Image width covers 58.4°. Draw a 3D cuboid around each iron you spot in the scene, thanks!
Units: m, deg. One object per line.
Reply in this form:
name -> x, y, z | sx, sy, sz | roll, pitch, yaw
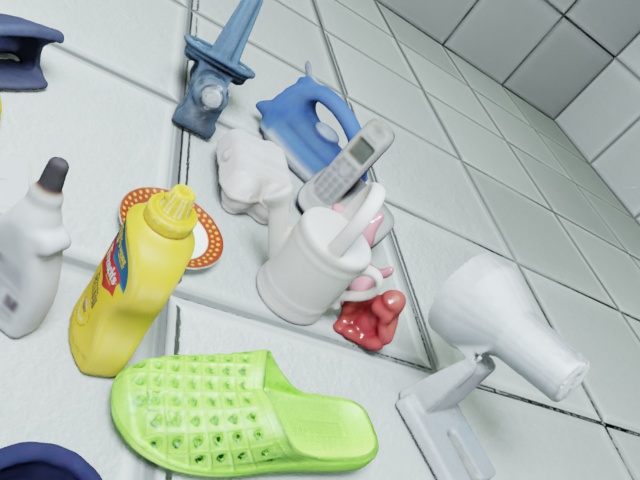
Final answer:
iron -> 0.016, -0.176, 0.978 | 0.258, 0.141, 0.119 | 47, 32, 12

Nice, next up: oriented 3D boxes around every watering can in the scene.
watering can -> 0.006, 0.004, 0.686 | 0.173, 0.193, 0.101 | 24, 34, -24

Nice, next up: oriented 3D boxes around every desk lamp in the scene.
desk lamp -> 0.194, 0.152, 0.679 | 0.118, 0.213, 0.203 | 5, 45, -44

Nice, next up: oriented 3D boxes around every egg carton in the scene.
egg carton -> -0.098, -0.094, 0.821 | 0.107, 0.069, 0.150 | 18, 37, -32

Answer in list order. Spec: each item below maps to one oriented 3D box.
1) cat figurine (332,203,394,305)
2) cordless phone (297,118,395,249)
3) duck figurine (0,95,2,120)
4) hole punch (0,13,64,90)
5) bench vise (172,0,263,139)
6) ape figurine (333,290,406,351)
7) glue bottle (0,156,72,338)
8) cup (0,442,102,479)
cat figurine -> 0.053, 0.013, 0.799 | 0.067, 0.117, 0.127 | -6, 53, -50
cordless phone -> 0.066, -0.078, 0.865 | 0.147, 0.185, 0.094 | 46, 31, 11
duck figurine -> -0.368, -0.158, 0.594 | 0.078, 0.086, 0.104 | 31, 32, -14
hole punch -> -0.382, -0.243, 0.683 | 0.101, 0.091, 0.109 | 48, 32, 13
bench vise -> -0.134, -0.271, 0.863 | 0.122, 0.219, 0.207 | 12, 40, -38
ape figurine -> 0.074, 0.096, 0.739 | 0.076, 0.092, 0.077 | 2, 48, -46
glue bottle -> -0.231, 0.001, 0.453 | 0.078, 0.173, 0.037 | 42, 31, 4
cup -> -0.181, 0.194, 0.336 | 0.092, 0.095, 0.117 | 16, 38, -35
